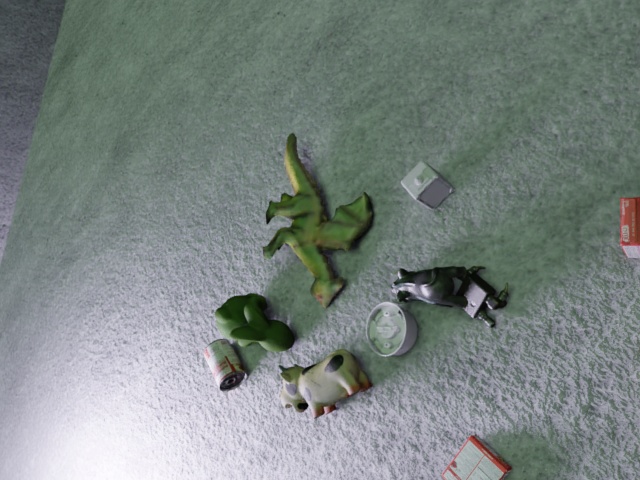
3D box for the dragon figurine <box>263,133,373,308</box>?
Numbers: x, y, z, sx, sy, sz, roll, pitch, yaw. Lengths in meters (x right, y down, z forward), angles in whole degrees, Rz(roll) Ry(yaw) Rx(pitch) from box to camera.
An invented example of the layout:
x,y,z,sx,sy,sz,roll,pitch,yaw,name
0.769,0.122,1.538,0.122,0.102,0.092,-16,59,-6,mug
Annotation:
x,y,z,sx,sy,sz,roll,pitch,yaw,name
0.004,-0.058,1.153,0.242,0.121,0.415,1,76,20,dragon figurine
